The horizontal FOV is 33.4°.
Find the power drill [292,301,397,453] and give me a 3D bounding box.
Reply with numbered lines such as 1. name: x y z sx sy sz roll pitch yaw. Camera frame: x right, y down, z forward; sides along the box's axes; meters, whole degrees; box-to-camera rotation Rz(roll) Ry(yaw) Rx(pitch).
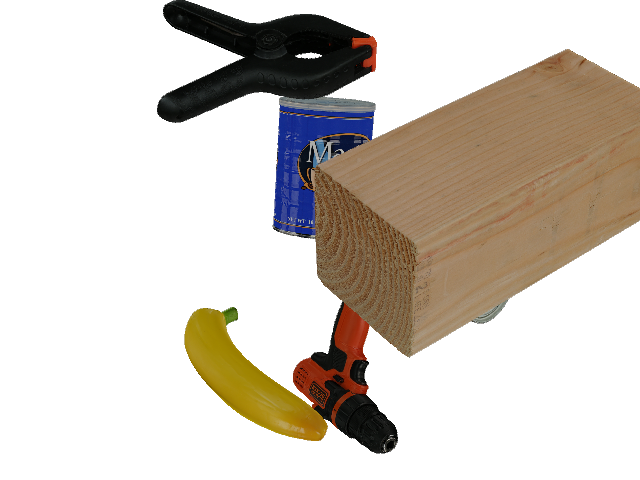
1. power drill: 0.051 0.133 1.248 0.057 0.188 0.185 13 13 -41

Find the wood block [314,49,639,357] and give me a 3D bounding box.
1. wood block: 0.105 -0.028 0.649 0.205 0.090 0.091 -27 46 -27

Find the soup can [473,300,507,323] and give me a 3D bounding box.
1. soup can: 0.117 0.025 0.967 0.102 0.068 0.068 27 18 40

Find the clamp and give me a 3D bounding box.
1. clamp: -0.046 -0.148 0.819 0.171 0.120 0.039 -8 -30 -9

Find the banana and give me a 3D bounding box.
1. banana: -0.064 0.100 0.853 0.069 0.037 0.198 -9 30 -24

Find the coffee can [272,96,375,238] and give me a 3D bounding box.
1. coffee can: 0.003 -0.080 1.142 0.103 0.140 0.103 4 12 -1
